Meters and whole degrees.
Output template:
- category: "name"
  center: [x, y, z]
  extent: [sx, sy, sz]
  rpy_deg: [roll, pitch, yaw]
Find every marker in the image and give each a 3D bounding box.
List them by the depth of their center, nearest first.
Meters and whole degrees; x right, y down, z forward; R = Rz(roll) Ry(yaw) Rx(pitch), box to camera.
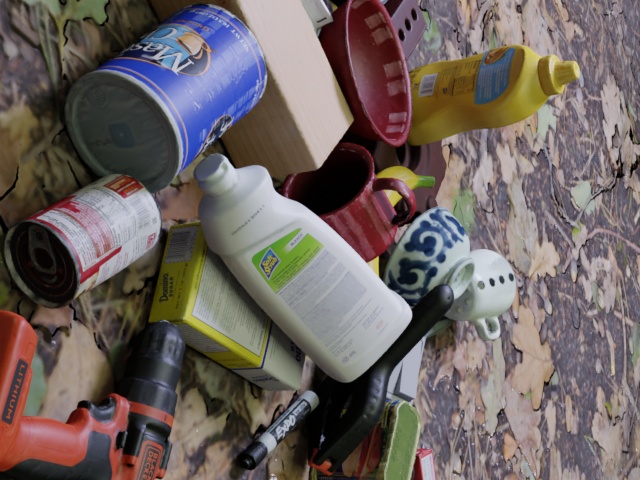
- category: "marker"
  center: [-0.038, 0.178, 0.998]
  extent: [0.120, 0.020, 0.020]
  rpy_deg: [-38, 116, -52]

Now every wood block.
- category: "wood block"
  center: [-0.060, -0.165, 0.955]
  extent: [0.090, 0.090, 0.206]
  rpy_deg: [-56, 129, -44]

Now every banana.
- category: "banana"
  center: [0.058, -0.010, 1.068]
  extent: [0.037, 0.069, 0.197]
  rpy_deg: [112, 4, -58]

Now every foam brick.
- category: "foam brick"
  center: [0.078, -0.238, 1.205]
  extent: [0.053, 0.051, 0.078]
  rpy_deg: [60, 41, -31]

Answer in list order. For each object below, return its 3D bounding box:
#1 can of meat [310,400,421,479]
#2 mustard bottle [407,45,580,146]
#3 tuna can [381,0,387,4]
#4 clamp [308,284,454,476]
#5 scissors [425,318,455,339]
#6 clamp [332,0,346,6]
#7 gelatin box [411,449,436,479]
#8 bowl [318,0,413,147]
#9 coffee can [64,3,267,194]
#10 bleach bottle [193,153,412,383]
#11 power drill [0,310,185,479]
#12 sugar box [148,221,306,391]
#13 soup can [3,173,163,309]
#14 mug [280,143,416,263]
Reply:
- category: "can of meat"
  center: [0.047, 0.209, 1.062]
  extent: [0.057, 0.084, 0.102]
  rpy_deg: [46, 50, -44]
- category: "mustard bottle"
  center: [0.178, -0.158, 1.119]
  extent: [0.058, 0.192, 0.096]
  rpy_deg: [50, 44, -38]
- category: "tuna can"
  center: [0.045, -0.297, 1.181]
  extent: [0.086, 0.034, 0.086]
  rpy_deg: [11, 77, -55]
- category: "clamp"
  center: [0.037, 0.126, 1.051]
  extent: [0.036, 0.165, 0.210]
  rpy_deg: [32, 81, -27]
- category: "scissors"
  center: [0.105, 0.095, 1.226]
  extent: [0.201, 0.016, 0.096]
  rpy_deg: [-38, 116, -52]
- category: "clamp"
  center: [-0.007, -0.277, 1.074]
  extent: [0.120, 0.039, 0.171]
  rpy_deg: [52, 8, 19]
- category: "gelatin box"
  center: [0.085, 0.264, 1.119]
  extent: [0.030, 0.073, 0.089]
  rpy_deg: [-12, 95, -56]
- category: "bowl"
  center: [0.037, -0.166, 1.063]
  extent: [0.162, 0.055, 0.162]
  rpy_deg: [35, 50, -56]
- category: "coffee can"
  center: [-0.119, -0.114, 0.848]
  extent: [0.140, 0.103, 0.103]
  rpy_deg: [-50, 126, -47]
- category: "bleach bottle"
  center: [-0.020, 0.015, 0.910]
  extent: [0.102, 0.068, 0.250]
  rpy_deg: [-46, 128, -11]
- category: "power drill"
  center: [-0.175, 0.120, 0.769]
  extent: [0.187, 0.057, 0.184]
  rpy_deg: [39, 54, -47]
- category: "sugar box"
  center: [-0.073, 0.063, 0.942]
  extent: [0.176, 0.048, 0.093]
  rpy_deg: [42, 50, -49]
- category: "soup can"
  center: [-0.171, -0.002, 0.784]
  extent: [0.102, 0.069, 0.068]
  rpy_deg: [-39, 117, -52]
- category: "mug"
  center: [0.032, -0.031, 0.981]
  extent: [0.081, 0.117, 0.093]
  rpy_deg: [56, 34, -42]
